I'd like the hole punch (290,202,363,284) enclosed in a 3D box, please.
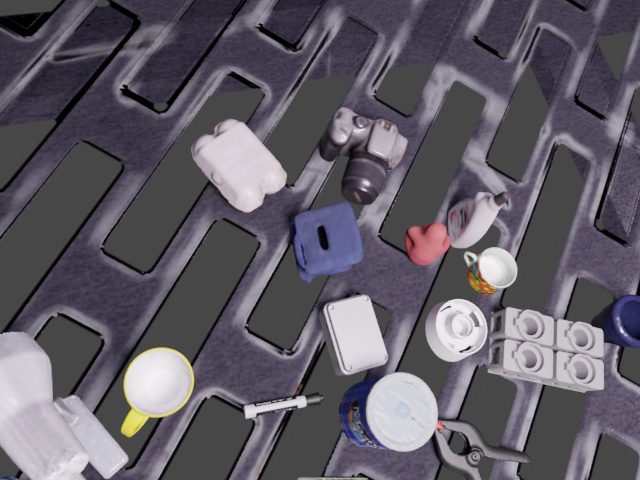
[{"bbox_3d":[0.008,0.003,0.915,0.101,0.091,0.108,-9,75,-17],"label":"hole punch"}]

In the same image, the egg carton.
[{"bbox_3d":[-0.133,-0.121,0.930,0.107,0.069,0.150,-41,86,-23],"label":"egg carton"}]

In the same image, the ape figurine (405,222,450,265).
[{"bbox_3d":[0.185,-0.001,0.964,0.078,0.092,0.076,34,67,-2],"label":"ape figurine"}]

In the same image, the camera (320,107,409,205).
[{"bbox_3d":[0.070,-0.140,0.974,0.143,0.100,0.137,22,68,-7],"label":"camera"}]

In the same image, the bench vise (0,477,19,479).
[{"bbox_3d":[-0.384,0.374,0.618,0.122,0.219,0.207,0,72,-15],"label":"bench vise"}]

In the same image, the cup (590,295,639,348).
[{"bbox_3d":[0.534,0.158,1.004,0.118,0.095,0.092,46,67,3],"label":"cup"}]

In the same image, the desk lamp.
[{"bbox_3d":[-0.334,0.222,0.685,0.118,0.213,0.203,-42,86,-23],"label":"desk lamp"}]

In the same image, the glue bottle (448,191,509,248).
[{"bbox_3d":[0.266,-0.045,0.956,0.037,0.173,0.078,2,72,-14],"label":"glue bottle"}]
